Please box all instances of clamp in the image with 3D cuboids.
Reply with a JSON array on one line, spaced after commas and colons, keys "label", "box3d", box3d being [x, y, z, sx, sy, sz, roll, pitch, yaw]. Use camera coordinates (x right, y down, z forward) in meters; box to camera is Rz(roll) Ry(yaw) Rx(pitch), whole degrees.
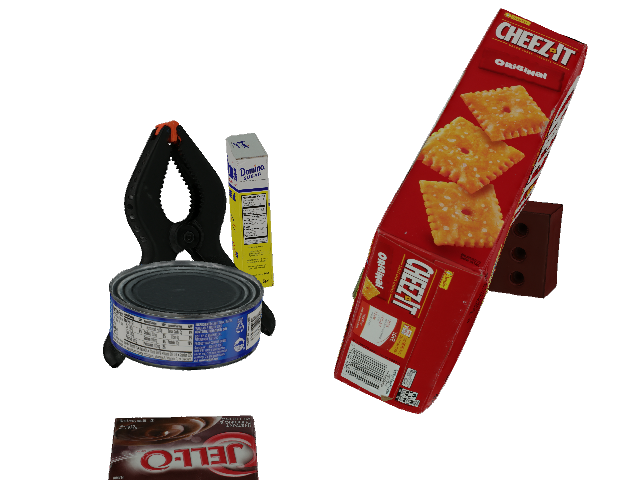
[{"label": "clamp", "box3d": [-0.114, 0.002, 0.939, 0.164, 0.210, 0.036, -1, 0, -34]}]

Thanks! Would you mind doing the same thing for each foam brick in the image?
[{"label": "foam brick", "box3d": [0.182, 0.006, 0.945, 0.053, 0.078, 0.051, 7, 16, 24]}]

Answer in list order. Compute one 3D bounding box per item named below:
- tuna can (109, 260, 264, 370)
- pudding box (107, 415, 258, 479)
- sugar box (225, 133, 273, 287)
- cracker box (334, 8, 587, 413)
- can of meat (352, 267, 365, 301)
[{"label": "tuna can", "box3d": [-0.075, 0.041, 0.598, 0.086, 0.034, 0.086, 4, 18, -1]}, {"label": "pudding box", "box3d": [-0.104, 0.174, 0.816, 0.113, 0.039, 0.090, -2, 25, -5]}, {"label": "sugar box", "box3d": [-0.089, -0.036, 1.331, 0.048, 0.176, 0.093, -9, 24, -10]}, {"label": "cracker box", "box3d": [0.092, -0.017, 0.686, 0.072, 0.213, 0.164, 25, -37, 10]}, {"label": "can of meat", "box3d": [0.067, 0.090, 1.275, 0.057, 0.084, 0.102, 12, 26, 8]}]
